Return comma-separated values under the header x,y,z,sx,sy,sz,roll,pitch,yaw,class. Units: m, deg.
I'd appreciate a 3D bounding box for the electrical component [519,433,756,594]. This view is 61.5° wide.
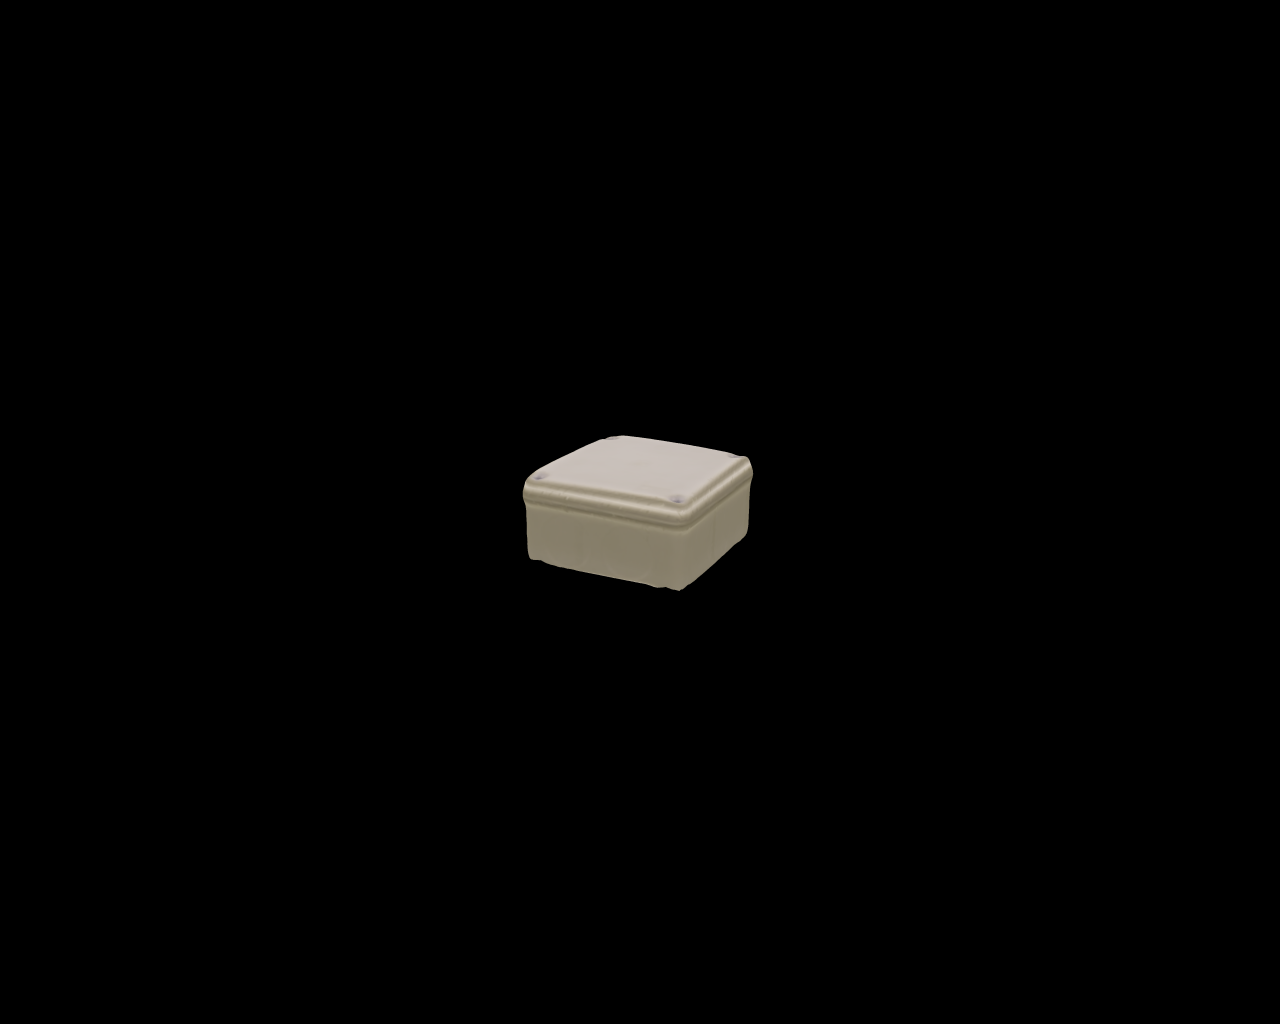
x,y,z,sx,sy,sz,roll,pitch,yaw,class
0.001,-0.003,0.650,0.109,0.056,0.109,10,23,26,electrical component
